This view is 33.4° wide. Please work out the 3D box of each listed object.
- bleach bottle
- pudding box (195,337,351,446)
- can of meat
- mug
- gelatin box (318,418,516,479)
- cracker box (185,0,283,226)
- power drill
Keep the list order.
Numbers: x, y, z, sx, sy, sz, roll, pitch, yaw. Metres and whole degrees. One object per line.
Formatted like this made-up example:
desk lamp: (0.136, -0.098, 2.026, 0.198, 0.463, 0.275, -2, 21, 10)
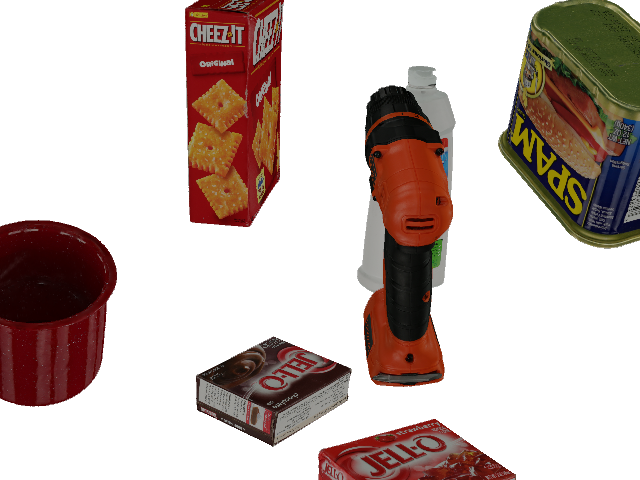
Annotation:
bleach bottle: (0.099, -0.068, 1.200, 0.102, 0.251, 0.068, -8, 22, -25)
pudding box: (-0.040, 0.130, 0.937, 0.090, 0.039, 0.113, 18, 26, 32)
can of meat: (0.140, -0.062, 0.540, 0.057, 0.084, 0.102, -15, 47, -18)
mug: (-0.183, 0.053, 0.652, 0.093, 0.082, 0.117, 36, 46, 24)
gelatin box: (0.054, 0.137, 0.606, 0.089, 0.030, 0.073, -7, 22, -33)
cracker box: (-0.083, -0.141, 1.089, 0.072, 0.214, 0.164, 5, 22, 8)
power drill: (0.058, -0.003, 0.783, 0.057, 0.188, 0.184, -3, 32, 1)
